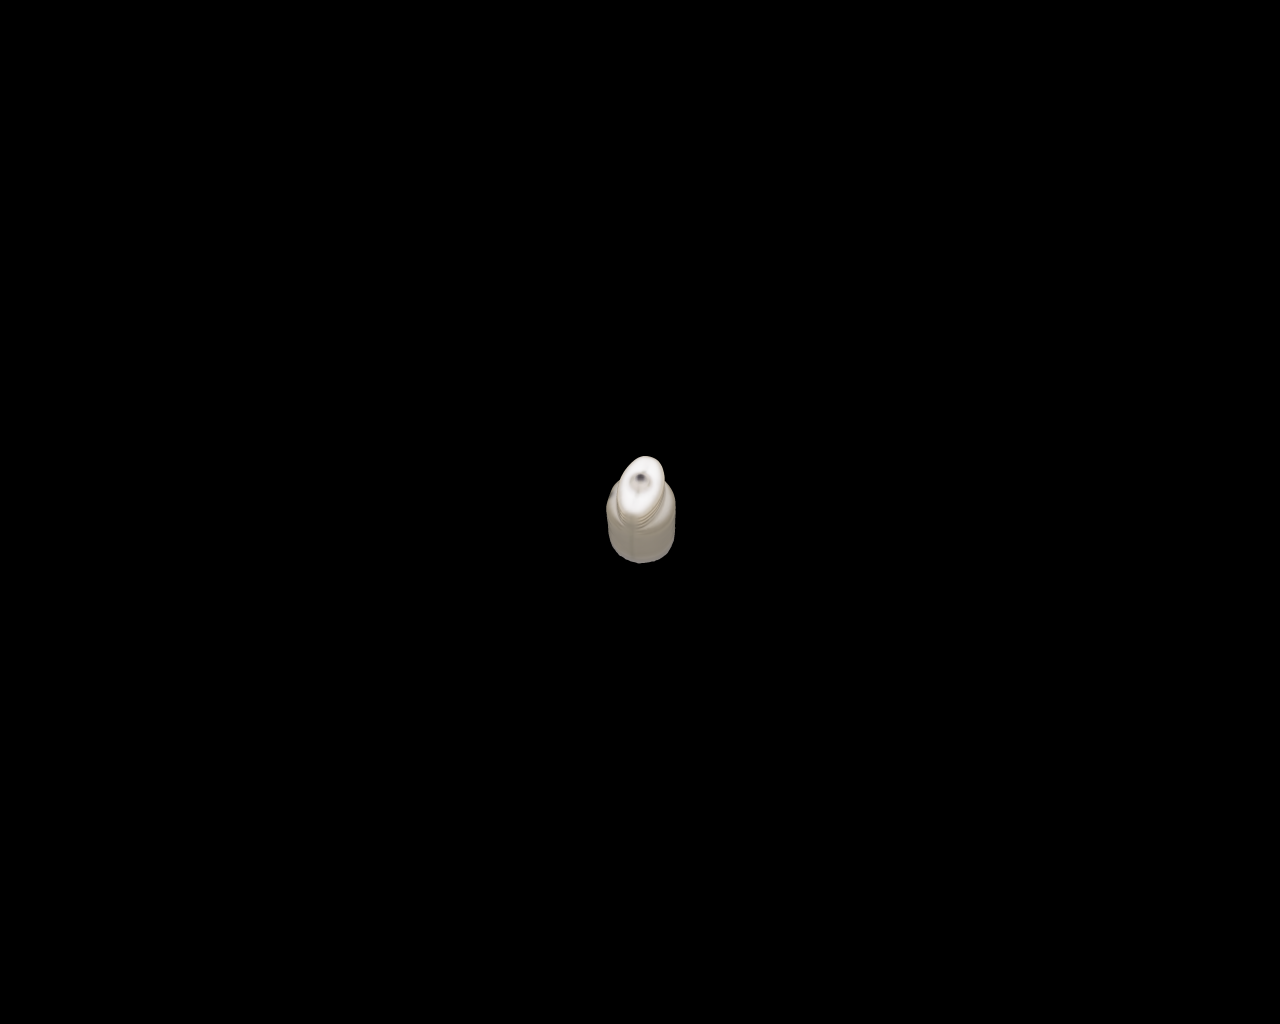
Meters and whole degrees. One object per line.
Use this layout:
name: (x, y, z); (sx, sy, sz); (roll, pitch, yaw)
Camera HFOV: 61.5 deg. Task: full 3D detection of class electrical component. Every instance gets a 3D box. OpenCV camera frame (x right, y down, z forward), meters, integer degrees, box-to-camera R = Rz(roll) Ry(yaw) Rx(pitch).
electrical component: (0.001, -0.003, 0.650); (0.043, 0.043, 0.080); (0, -27, 0)
